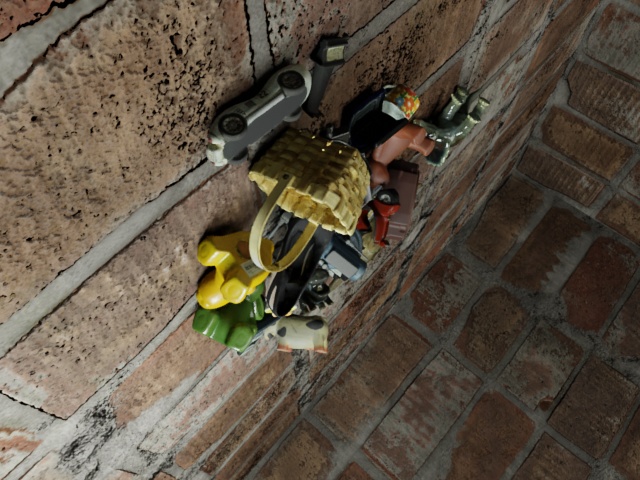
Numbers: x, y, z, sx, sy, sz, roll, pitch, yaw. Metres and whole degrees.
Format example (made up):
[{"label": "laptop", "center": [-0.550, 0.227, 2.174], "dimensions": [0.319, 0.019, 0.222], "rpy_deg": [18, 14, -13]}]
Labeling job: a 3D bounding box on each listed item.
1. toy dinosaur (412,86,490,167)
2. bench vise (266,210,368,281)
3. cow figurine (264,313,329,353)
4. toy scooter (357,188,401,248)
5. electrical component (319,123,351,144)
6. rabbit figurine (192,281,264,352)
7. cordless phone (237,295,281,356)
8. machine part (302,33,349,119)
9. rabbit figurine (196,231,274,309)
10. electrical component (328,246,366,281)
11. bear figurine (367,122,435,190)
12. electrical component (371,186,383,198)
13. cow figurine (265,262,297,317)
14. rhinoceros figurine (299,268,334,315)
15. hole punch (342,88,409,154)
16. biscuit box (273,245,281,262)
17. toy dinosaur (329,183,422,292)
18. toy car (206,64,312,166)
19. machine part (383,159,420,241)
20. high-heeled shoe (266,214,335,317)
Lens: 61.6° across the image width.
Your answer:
[{"label": "toy dinosaur", "center": [0.379, -0.327, 1.544], "dimensions": [0.192, 0.131, 0.405], "rpy_deg": [-51, 170, 36]}, {"label": "bench vise", "center": [0.003, -0.012, 1.178], "dimensions": [0.128, 0.223, 0.241], "rpy_deg": [-60, -169, 21]}, {"label": "cow figurine", "center": [-0.073, 0.221, 1.373], "dimensions": [0.085, 0.195, 0.127], "rpy_deg": [52, 42, -66]}, {"label": "toy scooter", "center": [0.112, -0.046, 1.273], "dimensions": [0.075, 0.184, 0.135], "rpy_deg": [-15, 98, -51]}, {"label": "electrical component", "center": [0.029, -0.196, 1.049], "dimensions": [0.063, 0.021, 0.094], "rpy_deg": [-22, 151, -15]}, {"label": "rabbit figurine", "center": [-0.160, 0.137, 1.110], "dimensions": [0.159, 0.121, 0.170], "rpy_deg": [68, 46, -73]}, {"label": "cordless phone", "center": [-0.181, 0.225, 1.269], "dimensions": [0.146, 0.089, 0.184], "rpy_deg": [-28, 154, -52]}, {"label": "machine part", "center": [0.005, -0.265, 0.877], "dimensions": [0.084, 0.039, 0.138], "rpy_deg": [-44, 160, -49]}, {"label": "rabbit figurine", "center": [-0.167, 0.057, 0.987], "dimensions": [0.173, 0.122, 0.162], "rpy_deg": [-48, 177, 36]}, {"label": "electrical component", "center": [0.050, 0.040, 1.420], "dimensions": [0.058, 0.115, 0.134], "rpy_deg": [-31, 152, -39]}, {"label": "bear figurine", "center": [0.157, -0.184, 1.250], "dimensions": [0.195, 0.132, 0.120], "rpy_deg": [-59, 151, 2]}, {"label": "electrical component", "center": [0.136, -0.151, 1.383], "dimensions": [0.119, 0.048, 0.074], "rpy_deg": [-42, 160, -25]}, {"label": "cow figurine", "center": [-0.087, 0.106, 1.152], "dimensions": [0.068, 0.098, 0.167], "rpy_deg": [-4, 156, -8]}, {"label": "rhinoceros figurine", "center": [-0.013, 0.134, 1.461], "dimensions": [0.073, 0.112, 0.190], "rpy_deg": [-13, 161, -19]}, {"label": "hole punch", "center": [0.098, -0.236, 1.099], "dimensions": [0.142, 0.092, 0.116], "rpy_deg": [-44, -167, -24]}, {"label": "biscuit box", "center": [-0.041, 0.024, 1.261], "dimensions": [0.203, 0.059, 0.062], "rpy_deg": [-32, 152, -44]}, {"label": "toy dinosaur", "center": [0.144, 0.007, 1.609], "dimensions": [0.471, 0.105, 0.198], "rpy_deg": [-47, 165, -3]}, {"label": "toy car", "center": [-0.088, -0.181, 0.780], "dimensions": [0.202, 0.056, 0.073], "rpy_deg": [-43, 165, -22]}, {"label": "machine part", "center": [0.202, -0.102, 1.414], "dimensions": [0.201, 0.087, 0.201], "rpy_deg": [31, 72, -85]}, {"label": "high-heeled shoe", "center": [-0.028, 0.023, 0.981], "dimensions": [0.248, 0.086, 0.145], "rpy_deg": [-60, -166, 24]}]
